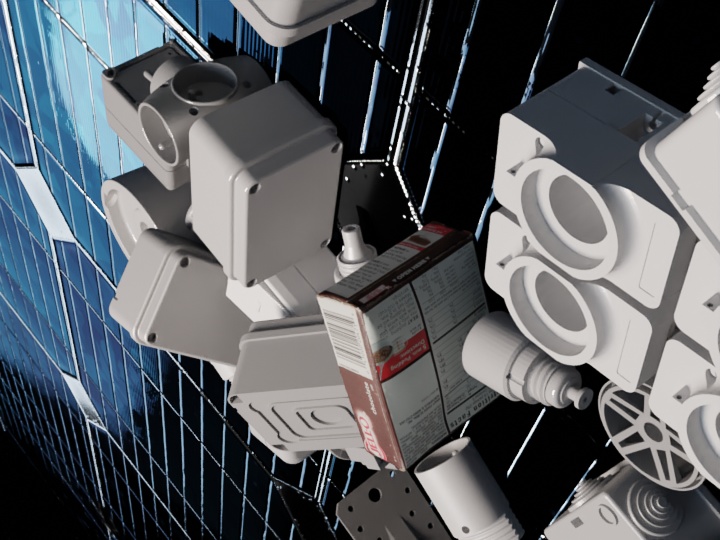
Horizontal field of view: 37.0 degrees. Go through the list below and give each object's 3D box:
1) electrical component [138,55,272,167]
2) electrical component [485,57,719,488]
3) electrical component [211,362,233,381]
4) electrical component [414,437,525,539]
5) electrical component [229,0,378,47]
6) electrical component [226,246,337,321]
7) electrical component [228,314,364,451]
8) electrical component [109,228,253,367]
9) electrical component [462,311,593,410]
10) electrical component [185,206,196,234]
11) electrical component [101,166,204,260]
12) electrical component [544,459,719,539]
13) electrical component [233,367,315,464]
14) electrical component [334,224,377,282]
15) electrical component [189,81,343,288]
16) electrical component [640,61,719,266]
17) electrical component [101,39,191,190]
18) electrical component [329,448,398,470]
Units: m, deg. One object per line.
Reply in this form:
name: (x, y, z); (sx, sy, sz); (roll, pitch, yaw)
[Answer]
electrical component: (-0.108, -0.112, 0.691); (0.079, 0.077, 0.044); (41, 149, 30)
electrical component: (0.135, 0.011, 0.431); (0.186, 0.060, 0.105); (40, 149, 32)
electrical component: (-0.108, 0.088, 0.958); (0.061, 0.035, 0.035); (57, 154, -6)
electrical component: (0.075, 0.156, 0.710); (0.081, 0.043, 0.043); (58, 154, -2)
electrical component: (-0.040, -0.171, 0.511); (0.113, 0.078, 0.057); (50, 150, 14)
electrical component: (-0.044, 0.018, 0.742); (0.096, 0.061, 0.061); (49, 152, 16)
electrical component: (-0.017, 0.070, 0.685); (0.113, 0.057, 0.078); (-8, 140, 25)
electrical component: (-0.117, 0.023, 0.802); (0.113, 0.078, 0.057); (20, -173, -42)
electrical component: (0.090, 0.052, 0.574); (0.078, 0.040, 0.040); (30, 143, 43)
electrical component: (-0.095, -0.032, 0.795); (0.062, 0.048, 0.048); (45, 152, 9)
electrical component: (-0.153, -0.037, 0.867); (0.108, 0.060, 0.108); (40, 149, 31)
electrical component: (0.152, 0.147, 0.563); (0.099, 0.048, 0.099); (51, 153, 13)
electrical component: (-0.058, 0.106, 0.870); (0.059, 0.054, 0.095); (32, 144, 42)
electrical component: (0.000, 0.000, 0.678); (0.035, 0.035, 0.061); (26, 138, 47)
electrical component: (-0.059, -0.051, 0.673); (0.057, 0.078, 0.113); (48, 152, 25)
electrical component: (0.149, -0.030, 0.320); (0.099, 0.100, 0.048); (54, 166, 6)
electrical component: (-0.128, -0.102, 0.753); (0.096, 0.062, 0.061); (45, 151, 23)
electrical component: (0.001, 0.116, 0.792); (0.055, 0.048, 0.066); (-6, 115, 53)
